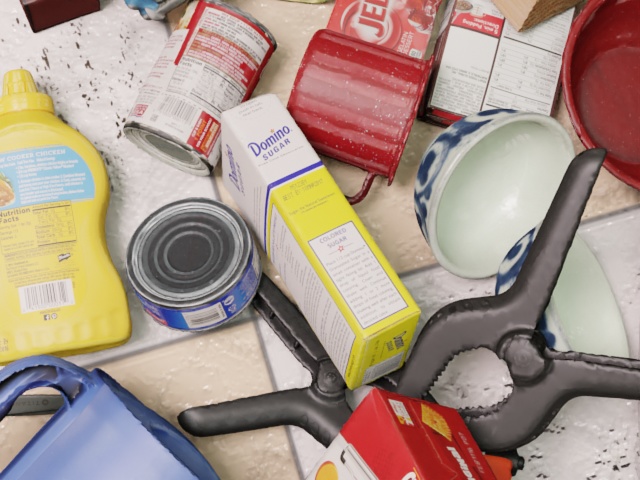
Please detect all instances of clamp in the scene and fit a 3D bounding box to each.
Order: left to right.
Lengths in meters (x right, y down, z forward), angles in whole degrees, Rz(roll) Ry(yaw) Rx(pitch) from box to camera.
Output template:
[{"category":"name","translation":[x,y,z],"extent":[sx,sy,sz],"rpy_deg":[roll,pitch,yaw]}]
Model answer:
[{"category":"clamp","translation":[0.001,0.086,0.701],"extent":[0.171,0.039,0.120],"rpy_deg":[14,69,-7]},{"category":"clamp","translation":[0.122,0.054,0.629],"extent":[0.210,0.036,0.164],"rpy_deg":[-26,87,20]}]

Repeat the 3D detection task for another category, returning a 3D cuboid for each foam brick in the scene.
[{"category":"foam brick","translation":[-0.190,-0.192,0.732],"extent":[0.051,0.053,0.078],"rpy_deg":[-23,84,-10]}]

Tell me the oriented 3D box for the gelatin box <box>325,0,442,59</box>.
[{"category":"gelatin box","translation":[0.049,-0.170,0.766],"extent":[0.073,0.030,0.089],"rpy_deg":[21,77,-2]}]

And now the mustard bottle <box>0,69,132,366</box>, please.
[{"category":"mustard bottle","translation":[-0.184,-0.019,0.696],"extent":[0.096,0.058,0.191],"rpy_deg":[-10,81,-8]}]

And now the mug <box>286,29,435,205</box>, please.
[{"category":"mug","translation":[0.020,-0.081,0.720],"extent":[0.081,0.093,0.117],"rpy_deg":[19,97,2]}]

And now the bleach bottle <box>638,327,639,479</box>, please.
[{"category":"bleach bottle","translation":[0.268,0.104,0.723],"extent":[0.102,0.068,0.251],"rpy_deg":[5,81,-5]}]

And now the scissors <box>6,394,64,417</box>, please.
[{"category":"scissors","translation":[-0.236,0.124,0.682],"extent":[0.201,0.016,0.096],"rpy_deg":[16,97,-16]}]

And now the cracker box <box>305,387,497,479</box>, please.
[{"category":"cracker box","translation":[0.027,0.215,0.577],"extent":[0.072,0.164,0.214],"rpy_deg":[17,118,-32]}]

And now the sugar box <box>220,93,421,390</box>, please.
[{"category":"sugar box","translation":[-0.004,0.001,0.672],"extent":[0.048,0.093,0.176],"rpy_deg":[-24,67,-15]}]

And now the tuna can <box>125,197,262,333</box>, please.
[{"category":"tuna can","translation":[-0.083,0.015,0.697],"extent":[0.086,0.034,0.086],"rpy_deg":[-4,58,7]}]

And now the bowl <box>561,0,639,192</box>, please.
[{"category":"bowl","translation":[0.235,-0.103,0.757],"extent":[0.162,0.055,0.162],"rpy_deg":[2,81,-12]}]

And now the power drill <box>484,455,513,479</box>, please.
[{"category":"power drill","translation":[0.078,0.223,0.625],"extent":[0.057,0.185,0.187],"rpy_deg":[11,68,-21]}]

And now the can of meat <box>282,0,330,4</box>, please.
[{"category":"can of meat","translation":[-0.033,-0.219,0.753],"extent":[0.102,0.057,0.084],"rpy_deg":[6,81,-5]}]

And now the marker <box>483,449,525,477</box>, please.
[{"category":"marker","translation":[0.077,0.143,0.714],"extent":[0.121,0.020,0.020],"rpy_deg":[7,78,-5]}]

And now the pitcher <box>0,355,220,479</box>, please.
[{"category":"pitcher","translation":[-0.174,0.195,0.621],"extent":[0.242,0.145,0.149],"rpy_deg":[-45,65,-9]}]

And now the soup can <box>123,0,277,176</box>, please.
[{"category":"soup can","translation":[-0.081,-0.103,0.719],"extent":[0.068,0.068,0.102],"rpy_deg":[26,78,-1]}]

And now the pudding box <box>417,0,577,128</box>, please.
[{"category":"pudding box","translation":[0.127,-0.127,0.763],"extent":[0.090,0.039,0.113],"rpy_deg":[17,80,-4]}]

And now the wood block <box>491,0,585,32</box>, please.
[{"category":"wood block","translation":[0.122,-0.259,0.738],"extent":[0.090,0.091,0.206],"rpy_deg":[-29,73,-22]}]
